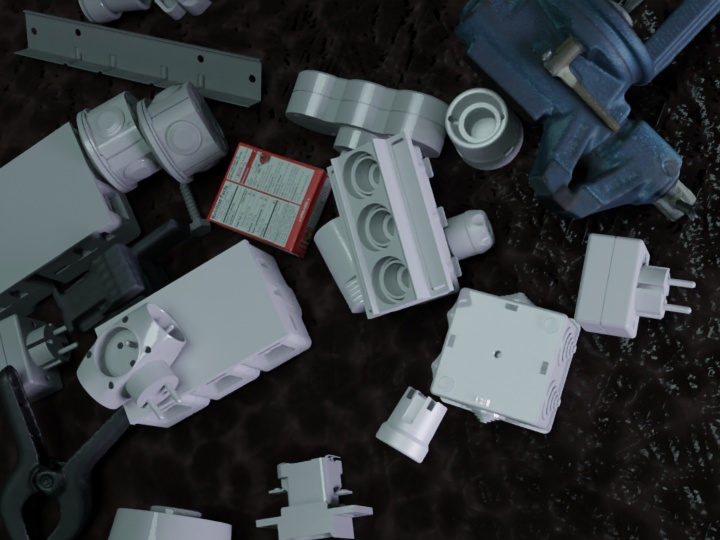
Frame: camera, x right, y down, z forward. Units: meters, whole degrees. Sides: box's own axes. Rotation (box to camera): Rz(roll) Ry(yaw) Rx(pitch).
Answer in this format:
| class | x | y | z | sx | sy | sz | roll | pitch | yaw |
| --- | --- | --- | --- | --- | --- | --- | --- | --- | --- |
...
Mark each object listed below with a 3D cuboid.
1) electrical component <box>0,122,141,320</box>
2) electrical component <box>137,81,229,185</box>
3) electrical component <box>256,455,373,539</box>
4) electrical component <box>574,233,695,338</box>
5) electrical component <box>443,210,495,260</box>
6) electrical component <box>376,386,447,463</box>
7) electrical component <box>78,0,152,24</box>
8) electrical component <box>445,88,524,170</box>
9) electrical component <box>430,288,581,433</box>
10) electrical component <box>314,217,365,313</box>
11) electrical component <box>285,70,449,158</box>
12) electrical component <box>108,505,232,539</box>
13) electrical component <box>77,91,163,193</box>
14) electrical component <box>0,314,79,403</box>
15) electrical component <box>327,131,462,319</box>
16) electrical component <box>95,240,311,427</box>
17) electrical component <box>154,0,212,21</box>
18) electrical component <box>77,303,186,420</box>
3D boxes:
| class | x | y | z | sx | sy | sz | roll | pitch | yaw |
| --- | --- | --- | --- | --- | --- | --- | --- | --- | --- |
| electrical component | -0.299 | -0.031 | 0.963 | 0.186 | 0.060 | 0.105 | -31 | 69 | 11 |
| electrical component | -0.151 | -0.118 | 0.920 | 0.051 | 0.080 | 0.080 | -28 | 70 | 6 |
| electrical component | -0.036 | 0.178 | 0.830 | 0.081 | 0.042 | 0.063 | -12 | 72 | 16 |
| electrical component | 0.202 | 0.015 | 0.777 | 0.077 | 0.047 | 0.065 | 9 | 81 | 23 |
| electrical component | 0.072 | -0.023 | 0.840 | 0.061 | 0.035 | 0.035 | -19 | 72 | 18 |
| electrical component | 0.040 | 0.117 | 0.818 | 0.040 | 0.040 | 0.046 | 28 | 82 | 23 |
| electrical component | -0.227 | -0.256 | 0.996 | 0.055 | 0.045 | 0.045 | -13 | 74 | 17 |
| electrical component | 0.097 | -0.111 | 0.844 | 0.055 | 0.047 | 0.055 | -4 | 76 | 19 |
| electrical component | 0.107 | 0.066 | 0.800 | 0.100 | 0.048 | 0.099 | 15 | 84 | 22 |
| electrical component | 0.000 | 0.000 | 0.856 | 0.043 | 0.043 | 0.081 | -32 | 69 | 11 |
| electrical component | 0.001 | -0.111 | 0.876 | 0.138 | 0.052 | 0.073 | 16 | 84 | 22 |
| electrical component | -0.148 | 0.218 | 0.834 | 0.099 | 0.099 | 0.064 | 2 | 73 | 20 |
| electrical component | -0.206 | -0.112 | 0.938 | 0.051 | 0.080 | 0.080 | -28 | 70 | 7 |
| electrical component | -0.280 | 0.071 | 0.940 | 0.077 | 0.047 | 0.065 | -25 | 71 | 13 |
| electrical component | 0.029 | -0.033 | 0.811 | 0.079 | 0.063 | 0.121 | -21 | 81 | 38 |
| electrical component | -0.126 | 0.055 | 0.880 | 0.150 | 0.062 | 0.089 | -30 | 70 | 11 |
| electrical component | -0.159 | -0.270 | 0.968 | 0.078 | 0.057 | 0.058 | -45 | 67 | 6 |
| electrical component | -0.167 | 0.079 | 0.829 | 0.077 | 0.044 | 0.079 | -44 | 67 | 6 |
